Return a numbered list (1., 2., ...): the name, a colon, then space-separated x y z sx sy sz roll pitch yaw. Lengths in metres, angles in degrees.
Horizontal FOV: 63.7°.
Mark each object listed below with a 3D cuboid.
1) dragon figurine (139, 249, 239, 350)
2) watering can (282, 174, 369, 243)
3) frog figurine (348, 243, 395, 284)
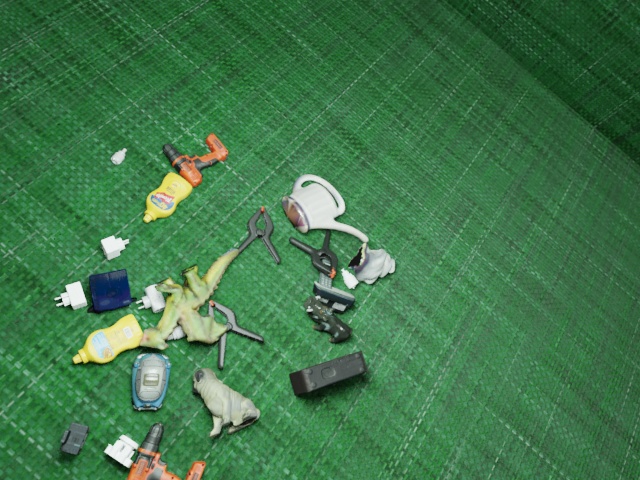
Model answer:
1. dragon figurine: -0.370 0.199 1.585 0.415 0.121 0.243 -26 91 -36
2. watering can: 0.006 -0.093 1.854 0.227 0.102 0.352 -27 68 -27
3. frog figurine: 0.201 0.097 1.847 0.158 0.124 0.137 25 94 -18
